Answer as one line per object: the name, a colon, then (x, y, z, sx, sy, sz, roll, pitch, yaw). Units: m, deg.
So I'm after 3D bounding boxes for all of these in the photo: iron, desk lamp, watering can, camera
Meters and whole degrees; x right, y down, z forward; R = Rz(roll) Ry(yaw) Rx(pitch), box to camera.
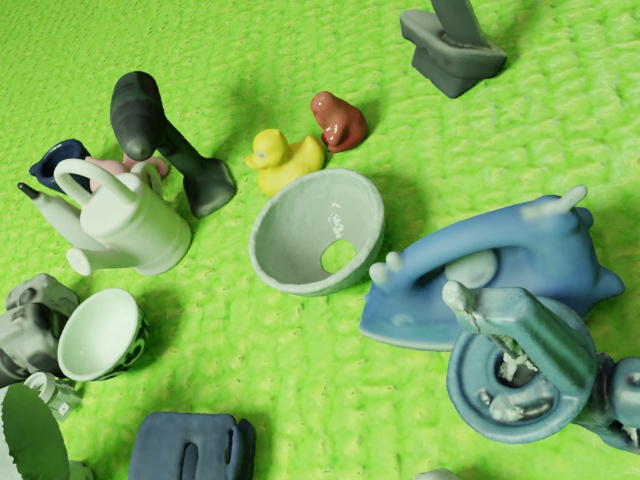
iron: (0.135, 0.028, 0.538, 0.258, 0.142, 0.118, -19, 51, 15)
desk lamp: (-0.322, 0.255, 0.574, 0.203, 0.214, 0.117, -34, 49, 3)
watering can: (-0.267, -0.033, 0.758, 0.100, 0.195, 0.173, -17, 52, 17)
camera: (-0.409, 0.132, 0.780, 0.137, 0.101, 0.143, -31, 49, 5)

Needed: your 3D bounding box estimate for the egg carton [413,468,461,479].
egg carton: (0.092, 0.263, 0.446, 0.107, 0.070, 0.150, -30, 49, 7)

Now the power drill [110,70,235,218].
power drill: (-0.205, -0.127, 0.780, 0.075, 0.209, 0.229, -33, 49, 4)

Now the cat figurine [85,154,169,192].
cat figurine: (-0.301, -0.100, 0.872, 0.067, 0.118, 0.128, -8, 55, 23)

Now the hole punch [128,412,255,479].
hole punch: (-0.126, 0.226, 0.572, 0.101, 0.091, 0.108, -14, 53, 19)

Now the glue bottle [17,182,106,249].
glue bottle: (-0.361, -0.030, 0.819, 0.037, 0.174, 0.078, -41, 49, -3)

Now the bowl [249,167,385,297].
bowl: (0.006, 0.002, 0.668, 0.167, 0.075, 0.167, -14, 53, 19)

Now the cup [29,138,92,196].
cup: (-0.411, -0.102, 0.947, 0.117, 0.095, 0.091, -9, 55, 23)

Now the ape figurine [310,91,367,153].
ape figurine: (0.017, -0.163, 0.765, 0.076, 0.092, 0.078, -8, 55, 23)

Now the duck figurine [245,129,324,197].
duck figurine: (-0.051, -0.116, 0.773, 0.104, 0.086, 0.077, -30, 49, 6)

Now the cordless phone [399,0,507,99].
cordless phone: (0.152, -0.287, 0.718, 0.094, 0.186, 0.147, -38, 49, 0)

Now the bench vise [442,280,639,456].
bench vise: (0.181, 0.081, 0.425, 0.207, 0.220, 0.121, -14, 53, 19)
